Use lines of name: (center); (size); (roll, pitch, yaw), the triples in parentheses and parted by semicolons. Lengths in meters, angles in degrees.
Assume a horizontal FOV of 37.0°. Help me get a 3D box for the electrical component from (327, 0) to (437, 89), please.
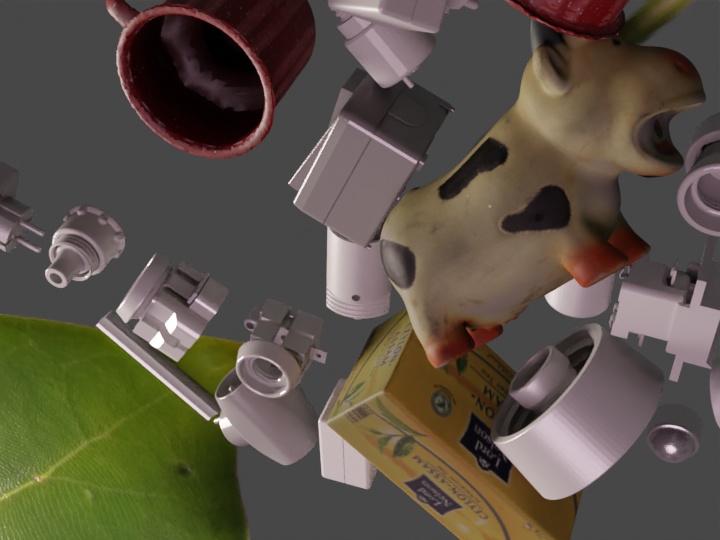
electrical component: (0.007, -0.134, 0.580); (0.040, 0.040, 0.078); (-28, 113, 40)

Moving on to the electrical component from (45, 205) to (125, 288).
electrical component: (-0.201, -0.013, 0.770); (0.048, 0.062, 0.048); (13, 133, 14)

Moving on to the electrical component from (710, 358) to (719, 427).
electrical component: (0.246, 0.058, 0.632); (0.077, 0.044, 0.079); (-8, 124, 31)

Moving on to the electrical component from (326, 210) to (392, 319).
electrical component: (0.000, 0.000, 0.699); (0.043, 0.043, 0.081); (15, 133, 13)

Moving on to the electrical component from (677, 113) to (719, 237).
electrical component: (0.190, -0.051, 0.556); (0.045, 0.055, 0.045); (13, 133, 15)

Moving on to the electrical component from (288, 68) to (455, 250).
electrical component: (0.002, -0.064, 0.629); (0.061, 0.061, 0.096); (31, 135, -1)

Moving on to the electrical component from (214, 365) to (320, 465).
electrical component: (-0.082, 0.114, 0.837); (0.079, 0.044, 0.077); (-26, 114, 39)

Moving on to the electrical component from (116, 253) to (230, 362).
electrical component: (-0.138, 0.024, 0.776); (0.057, 0.058, 0.078); (35, 135, -10)

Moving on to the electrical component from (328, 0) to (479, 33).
electrical component: (0.034, -0.152, 0.538); (0.047, 0.077, 0.065); (24, 101, 52)

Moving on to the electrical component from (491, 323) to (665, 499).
electrical component: (0.128, 0.081, 0.668); (0.060, 0.108, 0.108); (42, 134, -5)

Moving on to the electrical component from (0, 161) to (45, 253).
electrical component: (-0.267, -0.038, 0.789); (0.077, 0.047, 0.065); (28, 135, 0)

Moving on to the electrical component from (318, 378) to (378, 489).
electrical component: (0.014, 0.126, 0.800); (0.077, 0.047, 0.065); (12, 133, 15)

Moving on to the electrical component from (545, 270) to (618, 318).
electrical component: (0.132, -0.008, 0.632); (0.040, 0.040, 0.078); (14, 133, 14)

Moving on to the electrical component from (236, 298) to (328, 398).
electrical component: (-0.058, 0.057, 0.768); (0.066, 0.055, 0.048); (20, 134, 8)

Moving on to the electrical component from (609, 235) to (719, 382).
electrical component: (0.182, 0.020, 0.631); (0.064, 0.042, 0.081); (15, 133, 15)
